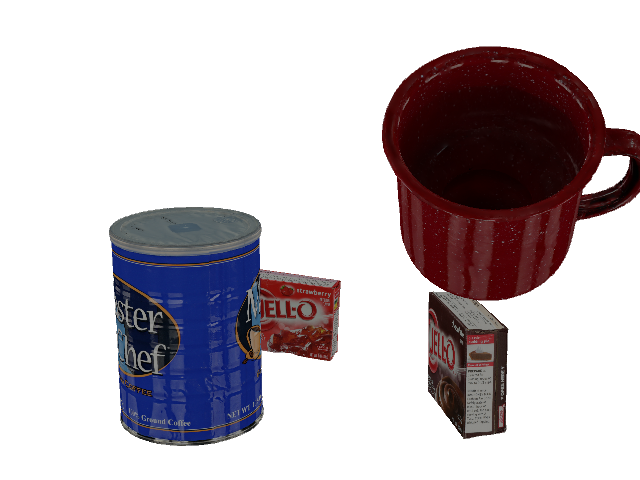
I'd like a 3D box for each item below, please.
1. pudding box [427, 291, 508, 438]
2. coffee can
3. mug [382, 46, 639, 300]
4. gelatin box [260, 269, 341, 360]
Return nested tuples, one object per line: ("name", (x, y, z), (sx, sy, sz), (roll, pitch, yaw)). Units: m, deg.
("pudding box", (0.117, 0.097, 0.864), (0.039, 0.090, 0.113), (-4, 13, -11))
("coffee can", (-0.091, 0.056, 0.742), (0.103, 0.140, 0.103), (0, 16, 0))
("mug", (0.088, -0.027, 0.480), (0.117, 0.093, 0.081), (-6, -33, 2))
("gelatin box", (-0.027, 0.070, 1.008), (0.089, 0.073, 0.030), (7, 17, 15))
